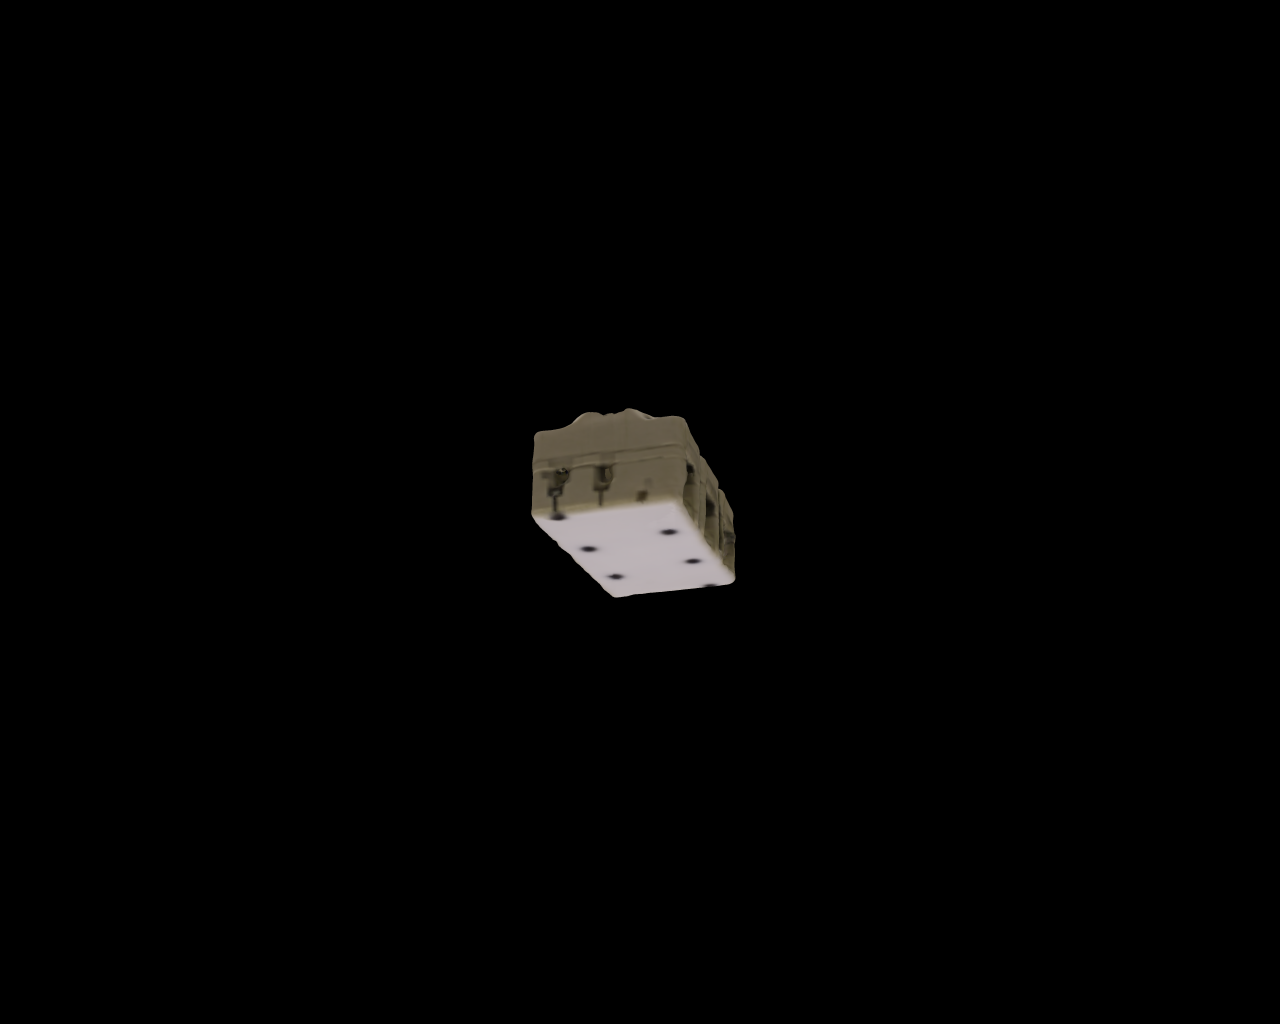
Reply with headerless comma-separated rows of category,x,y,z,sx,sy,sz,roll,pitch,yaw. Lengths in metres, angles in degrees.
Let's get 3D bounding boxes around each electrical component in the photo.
electrical component,0.001,-0.003,0.650,0.089,0.062,0.150,-6,-23,14
